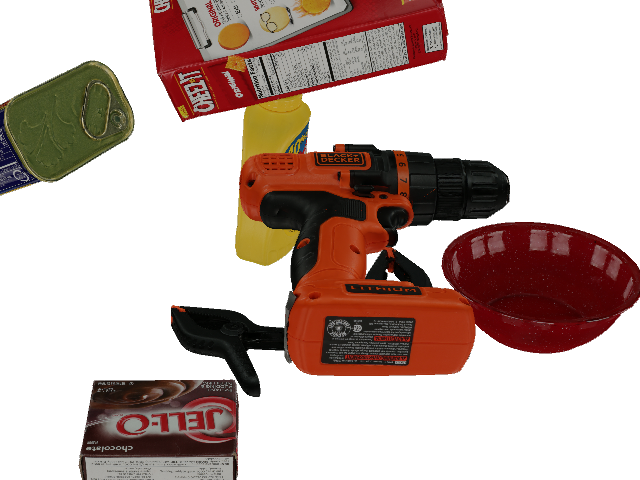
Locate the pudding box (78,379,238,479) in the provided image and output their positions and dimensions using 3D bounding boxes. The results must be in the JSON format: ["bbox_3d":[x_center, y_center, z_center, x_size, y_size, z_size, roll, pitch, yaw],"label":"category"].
[{"bbox_3d":[-0.118,0.144,0.795,0.113,0.039,0.090,-2,28,-4],"label":"pudding box"}]

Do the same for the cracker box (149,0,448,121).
[{"bbox_3d":[-0.022,-0.193,0.829,0.214,0.164,0.072,-13,-32,4],"label":"cracker box"}]

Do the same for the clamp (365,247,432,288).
[{"bbox_3d":[0.101,0.076,1.184,0.120,0.171,0.039,5,-43,-5],"label":"clamp"}]

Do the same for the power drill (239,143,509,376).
[{"bbox_3d":[0.043,0.004,0.666,0.184,0.057,0.187,-1,34,-4],"label":"power drill"}]

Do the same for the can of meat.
[{"bbox_3d":[-0.188,-0.070,0.703,0.084,0.057,0.101,-13,19,38],"label":"can of meat"}]

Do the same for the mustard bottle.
[{"bbox_3d":[-0.043,-0.076,0.991,0.058,0.192,0.096,17,40,14],"label":"mustard bottle"}]

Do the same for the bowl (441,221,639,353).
[{"bbox_3d":[0.178,0.045,0.878,0.162,0.055,0.162,1,29,-1],"label":"bowl"}]

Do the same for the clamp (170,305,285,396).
[{"bbox_3d":[-0.103,0.122,1.260,0.210,0.036,0.164,14,23,26],"label":"clamp"}]
